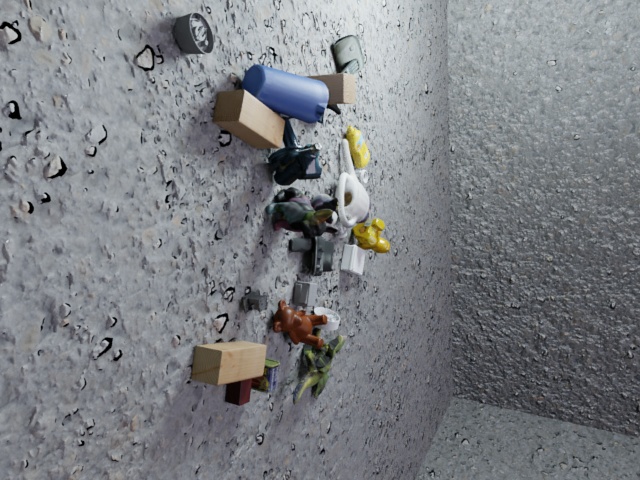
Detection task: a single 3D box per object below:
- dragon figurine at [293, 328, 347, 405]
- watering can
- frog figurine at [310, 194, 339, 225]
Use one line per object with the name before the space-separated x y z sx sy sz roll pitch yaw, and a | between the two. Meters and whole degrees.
dragon figurine | 0.001 0.483 1.883 0.419 0.122 0.237 -55 147 -43
watering can | 0.126 -0.205 2.034 0.221 0.104 0.353 36 54 -59
frog figurine | 0.006 -0.093 1.849 0.159 0.123 0.138 161 -75 -82
